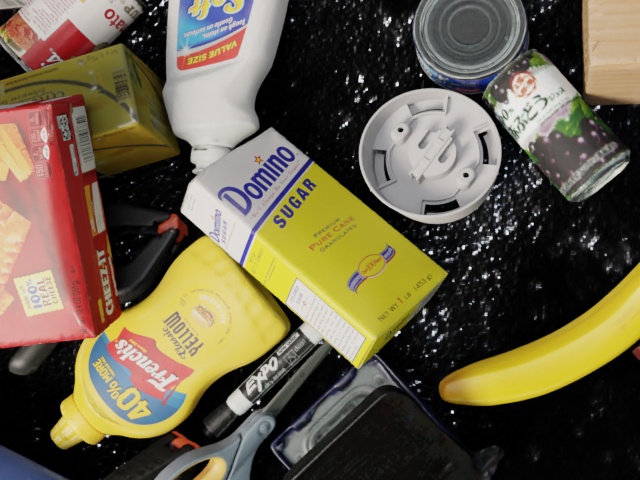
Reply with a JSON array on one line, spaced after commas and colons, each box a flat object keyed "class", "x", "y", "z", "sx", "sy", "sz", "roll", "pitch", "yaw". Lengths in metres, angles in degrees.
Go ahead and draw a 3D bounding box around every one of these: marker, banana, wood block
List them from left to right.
[{"class": "marker", "x": -0.042, "y": 0.103, "z": 0.792, "sx": 0.121, "sy": 0.020, "sz": 0.020, "roll": -44, "pitch": 75, "yaw": 2}, {"class": "banana", "x": 0.175, "y": 0.063, "z": 0.734, "sx": 0.198, "sy": 0.037, "sz": 0.069, "roll": -40, "pitch": 111, "yaw": 13}, {"class": "wood block", "x": 0.287, "y": -0.149, "z": 0.729, "sx": 0.206, "sy": 0.090, "sz": 0.091, "roll": 0, "pitch": 80, "yaw": 12}]

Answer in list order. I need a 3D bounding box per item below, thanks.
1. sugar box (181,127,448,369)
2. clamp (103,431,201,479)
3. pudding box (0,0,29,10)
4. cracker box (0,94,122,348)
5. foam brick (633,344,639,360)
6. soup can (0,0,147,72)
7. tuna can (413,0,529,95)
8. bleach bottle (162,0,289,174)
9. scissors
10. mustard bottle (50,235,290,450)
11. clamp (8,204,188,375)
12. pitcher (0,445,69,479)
[{"class": "sugar box", "x": -0.005, "y": 0.001, "z": 0.766, "sx": 0.176, "sy": 0.048, "sz": 0.093, "roll": 42, "pitch": 49, "yaw": 13}, {"class": "clamp", "x": -0.153, "y": 0.232, "z": 0.755, "sx": 0.036, "sy": 0.164, "sz": 0.209, "roll": 25, "pitch": 63, "yaw": 31}, {"class": "pudding box", "x": -0.287, "y": -0.238, "z": 0.889, "sx": 0.113, "sy": 0.039, "sz": 0.090, "roll": 1, "pitch": 80, "yaw": 11}, {"class": "cracker box", "x": -0.261, "y": -0.006, "z": 0.744, "sx": 0.214, "sy": 0.072, "sz": 0.164, "roll": -6, "pitch": 100, "yaw": 8}, {"class": "foam brick", "x": 0.257, "y": 0.084, "z": 0.716, "sx": 0.051, "sy": 0.053, "sz": 0.078, "roll": -44, "pitch": 77, "yaw": 2}, {"class": "soup can", "x": -0.197, "y": -0.174, "z": 0.845, "sx": 0.102, "sy": 0.068, "sz": 0.068, "roll": -43, "pitch": 75, "yaw": 2}, {"class": "tuna can", "x": 0.112, "y": -0.154, "z": 0.795, "sx": 0.086, "sy": 0.033, "sz": 0.086, "roll": -2, "pitch": 80, "yaw": 11}, {"class": "bleach bottle", "x": -0.066, "y": -0.174, "z": 0.822, "sx": 0.103, "sy": 0.068, "sz": 0.251, "roll": 3, "pitch": 84, "yaw": 12}, {"class": "scissors", "x": -0.043, "y": 0.152, "z": 0.778, "sx": 0.201, "sy": 0.096, "sz": 0.016, "roll": -36, "pitch": 38, "yaw": -23}, {"class": "mustard bottle", "x": -0.122, "y": 0.089, "z": 0.790, "sx": 0.191, "sy": 0.058, "sz": 0.096, "roll": -40, "pitch": 87, "yaw": 4}, {"class": "clamp", "x": -0.182, "y": 0.031, "z": 0.823, "sx": 0.171, "sy": 0.039, "sz": 0.120, "roll": -16, "pitch": 80, "yaw": 8}, {"class": "pitcher", "x": -0.306, "y": 0.194, "z": 0.785, "sx": 0.243, "sy": 0.149, "sz": 0.145, "roll": 20, "pitch": 70, "yaw": 11}]
